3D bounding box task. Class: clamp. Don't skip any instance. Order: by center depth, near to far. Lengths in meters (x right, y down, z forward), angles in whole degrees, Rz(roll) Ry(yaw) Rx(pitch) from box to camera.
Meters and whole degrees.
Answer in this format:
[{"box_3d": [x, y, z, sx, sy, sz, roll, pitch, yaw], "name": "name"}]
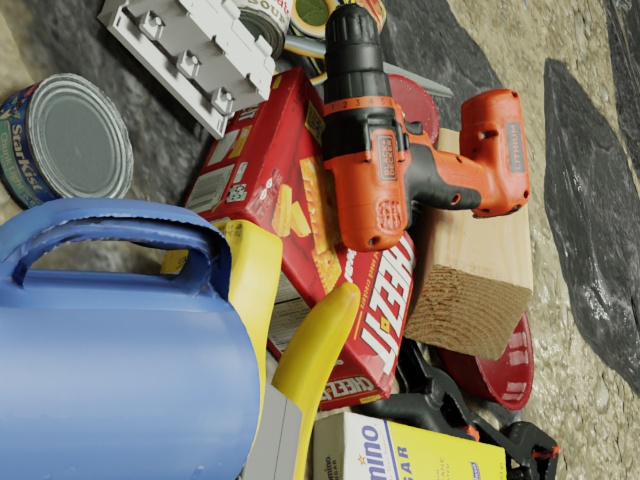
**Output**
[{"box_3d": [0.088, 0.128, 0.956, 0.171, 0.039, 0.120, 41, 47, -42], "name": "clamp"}, {"box_3d": [0.203, 0.250, 1.089, 0.209, 0.036, 0.164, 5, 73, -59], "name": "clamp"}]

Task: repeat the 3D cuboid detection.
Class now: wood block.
[{"box_3d": [0.134, -0.001, 0.975, 0.206, 0.090, 0.091, -80, -174, -51], "name": "wood block"}]

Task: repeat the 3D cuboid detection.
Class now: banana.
[{"box_3d": [-0.013, 0.125, 0.739, 0.037, 0.070, 0.198, 19, 78, -45], "name": "banana"}]

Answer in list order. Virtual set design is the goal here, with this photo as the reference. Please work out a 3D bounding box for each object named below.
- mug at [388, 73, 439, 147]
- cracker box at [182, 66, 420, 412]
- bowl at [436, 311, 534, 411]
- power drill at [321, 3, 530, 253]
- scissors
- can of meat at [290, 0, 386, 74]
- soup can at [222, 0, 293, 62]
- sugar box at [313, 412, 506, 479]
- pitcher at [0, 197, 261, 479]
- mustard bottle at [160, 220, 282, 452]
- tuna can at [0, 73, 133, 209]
[{"box_3d": [0.040, -0.089, 0.906, 0.117, 0.082, 0.093, -1, 72, -17], "name": "mug"}, {"box_3d": [-0.005, 0.001, 0.824, 0.213, 0.072, 0.164, 54, 36, -32], "name": "cracker box"}, {"box_3d": [0.158, 0.095, 1.068, 0.161, 0.055, 0.162, 32, 51, -49], "name": "bowl"}, {"box_3d": [0.080, -0.085, 0.827, 0.187, 0.057, 0.184, -3, 87, -40], "name": "power drill"}, {"box_3d": [0.038, -0.171, 0.927, 0.201, 0.016, 0.096, -4, 104, -30], "name": "scissors"}, {"box_3d": [0.015, -0.209, 0.971, 0.102, 0.058, 0.084, 57, 32, -28], "name": "can of meat"}, {"box_3d": [-0.054, -0.194, 0.838, 0.068, 0.069, 0.102, 44, 43, -41], "name": "soup can"}, {"box_3d": [0.075, 0.198, 0.845, 0.176, 0.048, 0.093, 19, 59, -36], "name": "sugar box"}, {"box_3d": [-0.146, 0.063, 0.501, 0.242, 0.145, 0.149, 11, 65, -54], "name": "pitcher"}, {"box_3d": [-0.072, 0.087, 0.649, 0.058, 0.096, 0.191, 30, 52, -35], "name": "mustard bottle"}, {"box_3d": [-0.154, -0.054, 0.641, 0.086, 0.034, 0.086, 32, 51, -49], "name": "tuna can"}]
